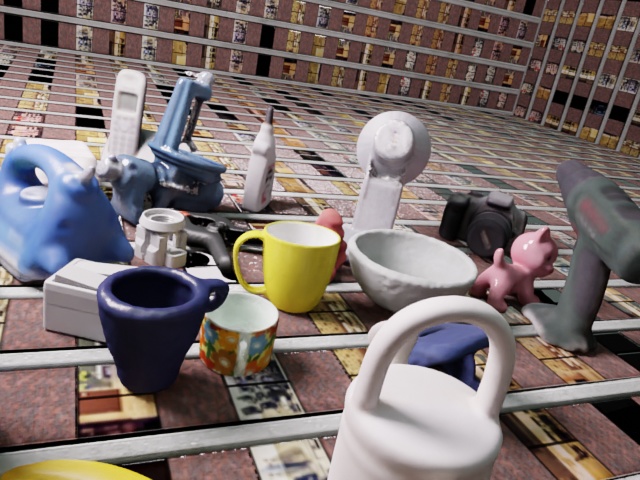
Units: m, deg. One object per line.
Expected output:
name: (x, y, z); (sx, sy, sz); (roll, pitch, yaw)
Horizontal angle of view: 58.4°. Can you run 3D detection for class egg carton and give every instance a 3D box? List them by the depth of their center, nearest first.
egg carton: (-0.401, -0.110, 0.883); (0.107, 0.069, 0.149); (-3, 26, -33)

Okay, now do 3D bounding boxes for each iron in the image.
iron: (-0.330, -0.052, 0.675); (0.257, 0.141, 0.119); (26, 26, 33)

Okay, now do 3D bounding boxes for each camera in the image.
camera: (0.278, -0.031, 0.982); (0.143, 0.101, 0.137); (18, 22, 17)

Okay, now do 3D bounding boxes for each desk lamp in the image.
desk lamp: (0.100, -0.086, 0.876); (0.118, 0.213, 0.203); (13, 21, 6)

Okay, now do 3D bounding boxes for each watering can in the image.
watering can: (0.059, 0.118, 0.368); (0.101, 0.194, 0.172); (-2, 25, -30)

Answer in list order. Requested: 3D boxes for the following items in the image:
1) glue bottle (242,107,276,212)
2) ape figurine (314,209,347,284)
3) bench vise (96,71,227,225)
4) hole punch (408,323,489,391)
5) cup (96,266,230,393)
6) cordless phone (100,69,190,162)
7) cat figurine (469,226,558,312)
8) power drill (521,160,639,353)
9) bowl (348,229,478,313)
glue bottle: (-0.096, -0.138, 0.963); (0.037, 0.173, 0.078); (13, 21, 6)
ape figurine: (0.007, 0.003, 0.773); (0.078, 0.092, 0.075); (-5, 26, -35)
bench vise: (-0.209, -0.130, 0.824); (0.121, 0.220, 0.208); (17, 22, 16)
hole punch: (0.112, 0.111, 0.554); (0.109, 0.091, 0.100); (-7, 28, -39)
cup: (-0.136, 0.080, 0.503); (0.118, 0.095, 0.091); (-9, 29, -41)
cordless phone: (-0.289, -0.186, 0.972); (0.147, 0.185, 0.094); (10, 21, -3)
cat figurine: (0.282, 0.031, 0.803); (0.128, 0.118, 0.067); (-3, 25, -32)
power drill: (0.331, 0.023, 0.724); (0.076, 0.208, 0.229); (8, 22, -8)
bowl: (0.111, 0.049, 0.731); (0.167, 0.075, 0.167); (10, 21, -4)
